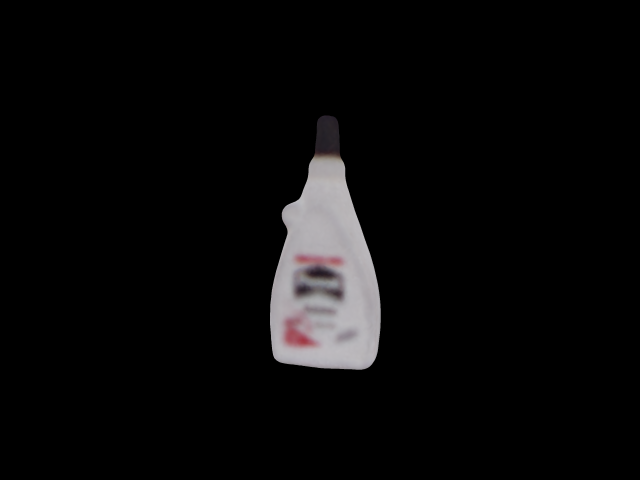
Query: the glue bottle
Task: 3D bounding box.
[{"bbox_3d":[0.004,0.001,0.400,0.078,0.173,0.037,1,7,11],"label":"glue bottle"}]
